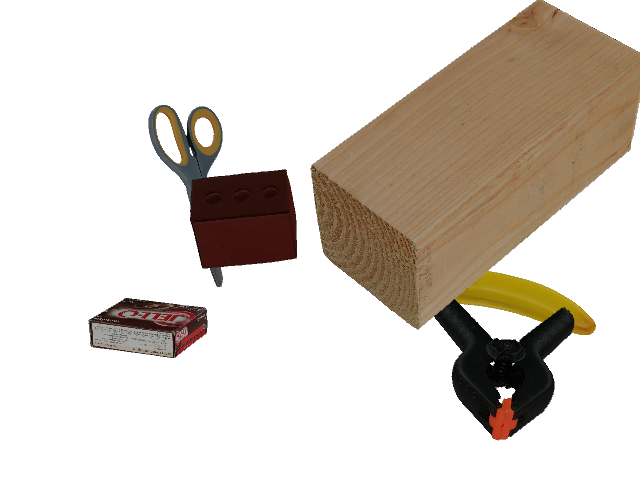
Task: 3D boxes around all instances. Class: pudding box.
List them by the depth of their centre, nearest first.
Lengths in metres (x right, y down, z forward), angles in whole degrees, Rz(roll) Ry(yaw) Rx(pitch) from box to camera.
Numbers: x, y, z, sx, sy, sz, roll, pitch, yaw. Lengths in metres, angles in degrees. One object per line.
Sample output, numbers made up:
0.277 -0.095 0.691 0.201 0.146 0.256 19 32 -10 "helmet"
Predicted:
-0.202 0.102 1.259 0.114 0.039 0.090 3 14 18 "pudding box"

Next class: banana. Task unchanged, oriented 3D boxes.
0.184 0.062 1.104 0.198 0.037 0.069 7 41 12 "banana"

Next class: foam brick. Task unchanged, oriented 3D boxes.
-0.059 -0.017 0.833 0.078 0.051 0.053 -6 41 1 "foam brick"

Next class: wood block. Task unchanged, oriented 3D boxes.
0.102 -0.052 0.681 0.205 0.090 0.091 -38 56 -22 "wood block"

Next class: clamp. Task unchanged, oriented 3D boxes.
0.156 0.096 0.857 0.120 0.039 0.171 -2 32 1 "clamp"

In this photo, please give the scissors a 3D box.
-0.122 -0.059 1.161 0.096 0.202 0.016 -33 13 -37 "scissors"
